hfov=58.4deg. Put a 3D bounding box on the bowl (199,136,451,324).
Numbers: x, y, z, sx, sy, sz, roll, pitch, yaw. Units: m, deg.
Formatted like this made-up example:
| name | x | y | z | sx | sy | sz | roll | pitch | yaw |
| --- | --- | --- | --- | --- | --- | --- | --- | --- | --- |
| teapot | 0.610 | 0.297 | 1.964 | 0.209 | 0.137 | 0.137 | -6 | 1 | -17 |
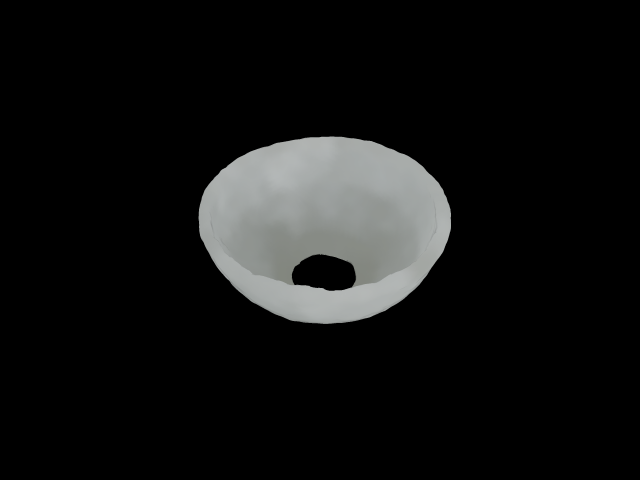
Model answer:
| name | x | y | z | sx | sy | sz | roll | pitch | yaw |
| --- | --- | --- | --- | --- | --- | --- | --- | --- | --- |
| bowl | 0.004 | 0.001 | 0.400 | 0.167 | 0.075 | 0.167 | 0 | 43 | 0 |
